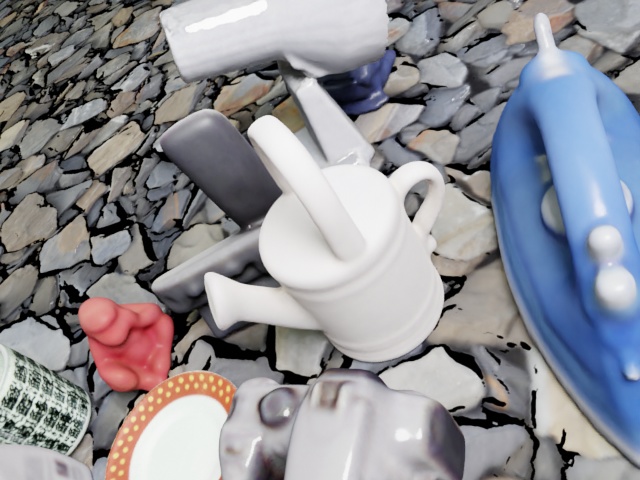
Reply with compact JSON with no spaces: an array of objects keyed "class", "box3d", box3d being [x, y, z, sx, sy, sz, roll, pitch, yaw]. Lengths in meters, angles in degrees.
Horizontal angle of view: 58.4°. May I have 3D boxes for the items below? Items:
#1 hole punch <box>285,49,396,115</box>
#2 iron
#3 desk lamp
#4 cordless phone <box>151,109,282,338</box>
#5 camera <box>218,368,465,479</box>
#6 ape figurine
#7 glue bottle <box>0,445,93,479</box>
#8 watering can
[{"class":"hole punch","box3d":[0.018,-0.194,0.609,0.108,0.091,0.101,0,55,31]},{"class":"iron","box3d":[0.161,-0.014,0.342,0.118,0.142,0.258,-14,49,21]},{"class":"desk lamp","box3d":[-0.025,-0.141,0.504,0.203,0.214,0.117,-33,45,3]},{"class":"cordless phone","box3d":[-0.088,-0.015,0.459,0.147,0.186,0.094,-30,45,6]},{"class":"camera","box3d":[0.001,0.152,0.330,0.142,0.101,0.137,-6,52,27]},{"class":"ape figurine","box3d":[-0.171,0.083,0.494,0.075,0.092,0.078,26,70,42]},{"class":"glue bottle","box3d":[-0.226,0.170,0.398,0.037,0.174,0.078,-36,45,0]},{"class":"watering can","box3d":[0.005,0.003,0.384,0.100,0.195,0.173,24,69,41]}]
